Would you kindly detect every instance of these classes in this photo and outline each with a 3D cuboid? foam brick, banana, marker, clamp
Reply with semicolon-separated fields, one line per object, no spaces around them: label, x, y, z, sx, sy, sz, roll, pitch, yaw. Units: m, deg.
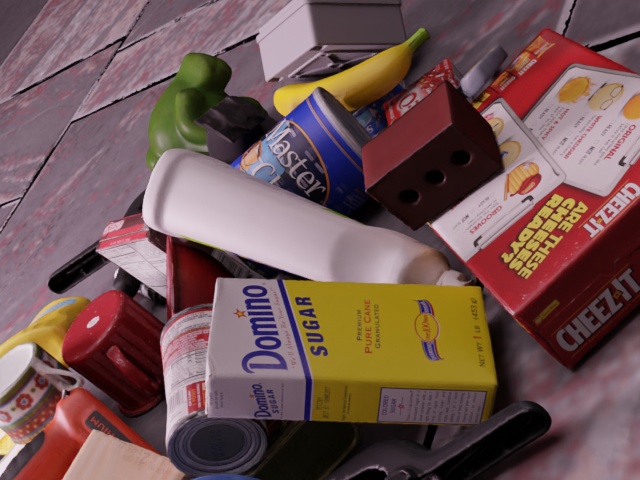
foam brick;0.074;-0.055;0.711;0.078;0.053;0.051;-38;31;25
banana;0.016;-0.139;0.988;0.198;0.037;0.069;-13;25;43
marker;-0.183;0.047;1.103;0.020;0.020;0.121;-53;30;-12
clamp;-0.187;-0.010;1.140;0.209;0.036;0.165;-48;30;-20
clamp;0.056;0.161;0.625;0.172;0.039;0.120;-26;29;43

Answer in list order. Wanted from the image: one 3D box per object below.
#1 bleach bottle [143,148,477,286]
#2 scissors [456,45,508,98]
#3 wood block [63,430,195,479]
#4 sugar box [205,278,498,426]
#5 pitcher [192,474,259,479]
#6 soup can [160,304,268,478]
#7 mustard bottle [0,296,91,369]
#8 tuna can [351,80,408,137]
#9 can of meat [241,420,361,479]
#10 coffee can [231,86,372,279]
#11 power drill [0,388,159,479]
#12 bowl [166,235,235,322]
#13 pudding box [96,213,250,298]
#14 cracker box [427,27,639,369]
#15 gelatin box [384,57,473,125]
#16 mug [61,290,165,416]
bleach bottle;-0.005;0.001;0.785;0.251;0.102;0.068;21;94;30
scissors;0.111;-0.116;0.841;0.096;0.016;0.201;-45;0;6
wood block;-0.155;0.247;0.715;0.090;0.090;0.206;13;61;29
sugar box;0.018;0.069;0.678;0.176;0.048;0.093;3;38;-3
pitcher;-0.067;0.248;0.577;0.145;0.149;0.243;-35;28;21
soup can;-0.073;0.101;0.721;0.069;0.068;0.102;-36;35;18
mustard bottle;-0.269;0.099;1.074;0.096;0.058;0.191;-35;8;6
tuna can;0.041;-0.131;1.015;0.086;0.033;0.086;-33;31;23
can of meat;-0.029;0.137;0.750;0.102;0.057;0.084;-47;31;0
coffee can;-0.020;-0.049;0.921;0.140;0.102;0.103;-40;29;12
power drill;-0.205;0.220;0.814;0.187;0.184;0.057;-44;-15;-25
bowl;-0.095;0.075;0.865;0.055;0.162;0.162;-1;31;-10
pudding box;-0.135;0.019;0.977;0.090;0.113;0.039;-9;49;48
cracker box;0.157;-0.037;0.706;0.164;0.072;0.214;-45;30;6
gelatin box;0.095;-0.109;0.920;0.073;0.030;0.089;-35;31;20
mug;-0.174;0.103;0.956;0.093;0.081;0.117;-46;29;0
